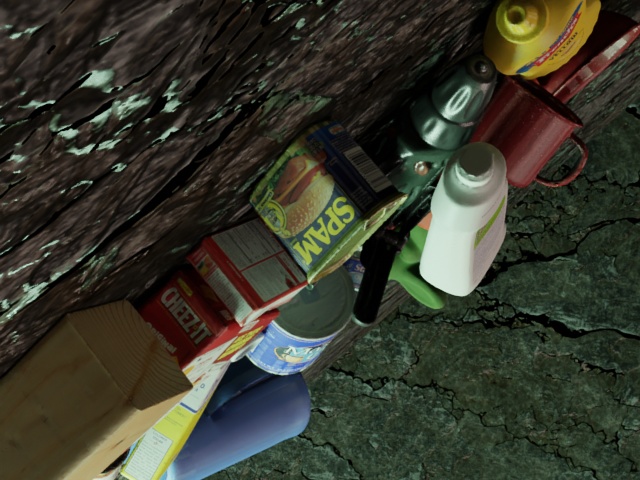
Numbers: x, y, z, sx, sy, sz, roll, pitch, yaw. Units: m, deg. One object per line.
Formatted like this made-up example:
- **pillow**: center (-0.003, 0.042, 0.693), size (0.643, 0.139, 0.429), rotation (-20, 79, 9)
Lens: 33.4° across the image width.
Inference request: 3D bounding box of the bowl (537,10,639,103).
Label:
- **bowl**: center (0.291, -0.210, 1.216), size (0.162, 0.055, 0.162), rotation (-39, 171, -8)

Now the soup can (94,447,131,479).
- **soup can**: center (-0.236, 0.221, 1.121), size (0.068, 0.068, 0.102), rotation (-36, 171, -25)

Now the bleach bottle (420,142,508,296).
- **bleach bottle**: center (0.136, -0.029, 0.971), size (0.102, 0.068, 0.251), rotation (-60, 167, -15)

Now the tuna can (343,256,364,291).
- **tuna can**: center (0.028, 0.037, 1.238), size (0.086, 0.086, 0.034), rotation (50, 54, -81)

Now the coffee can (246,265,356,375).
- **coffee can**: center (-0.028, 0.081, 1.179), size (0.102, 0.103, 0.140), rotation (-36, 170, -25)

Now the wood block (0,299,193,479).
- **wood block**: center (-0.208, 0.148, 0.808), size (0.206, 0.090, 0.090), rotation (-42, 170, 17)

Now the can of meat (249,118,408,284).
- **can of meat**: center (0.003, -0.031, 0.814), size (0.057, 0.084, 0.102), rotation (-29, 166, -50)

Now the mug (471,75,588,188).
- **mug**: center (0.196, -0.097, 1.005), size (0.082, 0.117, 0.093), rotation (-54, 177, 20)

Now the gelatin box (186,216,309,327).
- **gelatin box**: center (-0.058, 0.025, 0.873), size (0.030, 0.073, 0.089), rotation (-43, 172, 28)

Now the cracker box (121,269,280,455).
- **cracker box**: center (-0.152, 0.114, 0.935), size (0.214, 0.072, 0.164), rotation (-43, 172, 10)

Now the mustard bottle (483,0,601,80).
- **mustard bottle**: center (0.183, -0.182, 0.900), size (0.096, 0.058, 0.191), rotation (-46, 169, 20)

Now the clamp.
- **clamp**: center (0.070, 0.006, 1.140), size (0.164, 0.036, 0.210), rotation (-61, -173, 2)

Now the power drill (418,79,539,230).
- **power drill**: center (0.160, -0.084, 1.184), size (0.184, 0.057, 0.188), rotation (-53, -177, -34)

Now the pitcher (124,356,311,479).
- **pitcher**: center (-0.133, 0.230, 1.386), size (0.145, 0.149, 0.242), rotation (7, -161, 42)

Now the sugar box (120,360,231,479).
- **sugar box**: center (-0.151, 0.183, 1.179), size (0.176, 0.048, 0.093), rotation (-57, 179, 18)
